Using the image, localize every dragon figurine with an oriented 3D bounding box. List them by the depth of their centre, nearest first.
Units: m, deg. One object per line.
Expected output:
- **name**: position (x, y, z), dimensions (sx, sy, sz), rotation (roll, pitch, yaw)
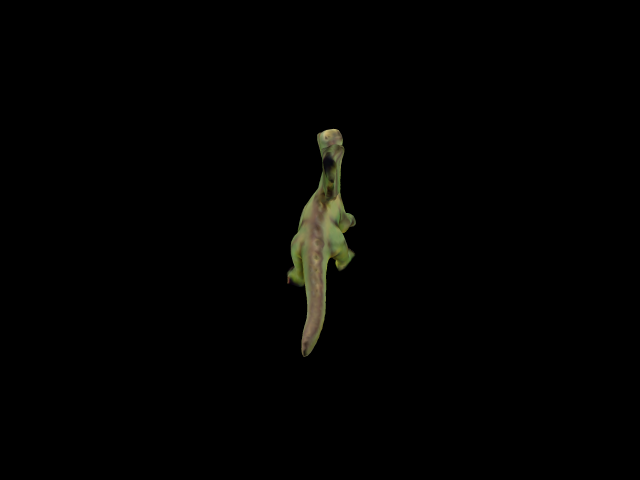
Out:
- **dragon figurine**: position (0.003, -0.043, 0.850), dimensions (0.122, 0.237, 0.421), rotation (2, 42, 2)
